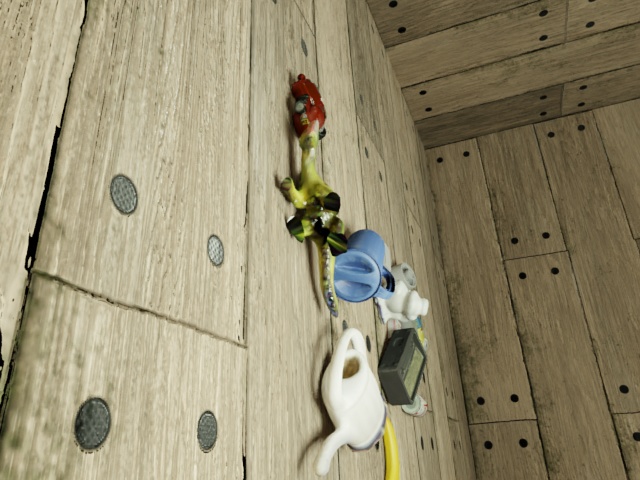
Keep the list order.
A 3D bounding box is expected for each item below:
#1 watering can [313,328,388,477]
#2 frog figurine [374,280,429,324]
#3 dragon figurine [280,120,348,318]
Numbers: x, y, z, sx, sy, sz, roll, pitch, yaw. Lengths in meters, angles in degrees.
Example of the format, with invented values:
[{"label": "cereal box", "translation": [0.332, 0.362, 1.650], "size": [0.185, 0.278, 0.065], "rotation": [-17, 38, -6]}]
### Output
[{"label": "watering can", "translation": [0.056, 0.345, 1.032], "size": [0.356, 0.103, 0.220], "rotation": [-71, 145, -50]}, {"label": "frog figurine", "translation": [0.261, 0.192, 1.622], "size": [0.123, 0.159, 0.138], "rotation": [1, 78, -73]}, {"label": "dragon figurine", "translation": [0.003, -0.058, 1.149], "size": [0.246, 0.122, 0.404], "rotation": [-73, 156, -70]}]
